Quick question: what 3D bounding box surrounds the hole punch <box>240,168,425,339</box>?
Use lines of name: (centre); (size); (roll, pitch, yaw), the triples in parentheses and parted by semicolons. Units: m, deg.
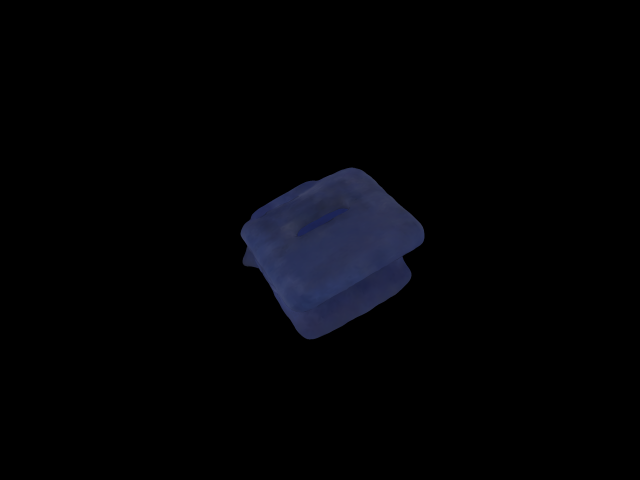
hole punch: (0.004, 0.001, 0.400); (0.109, 0.091, 0.101); (-30, 70, -12)
